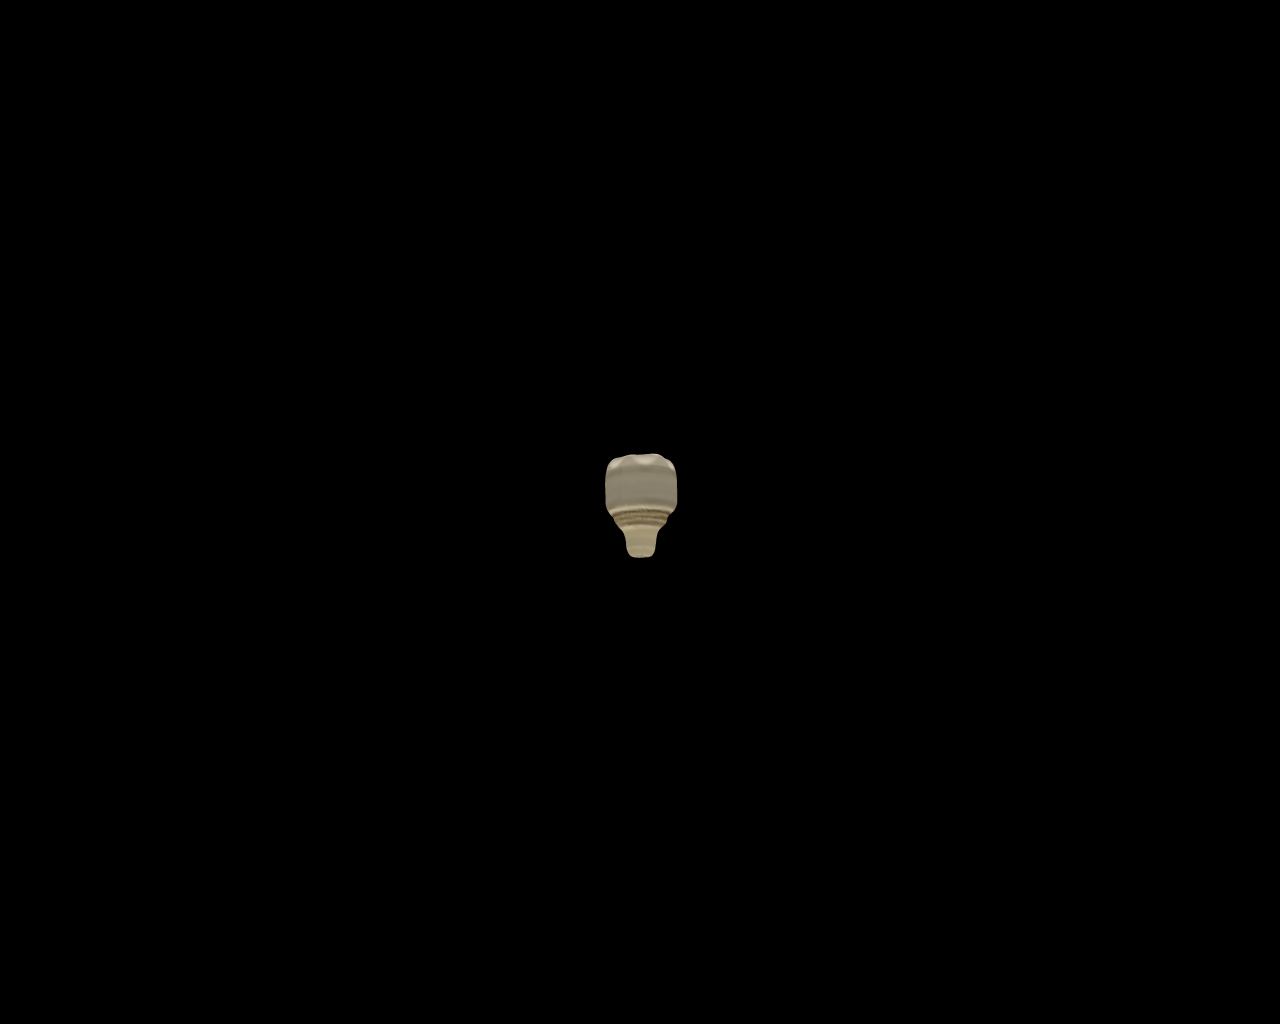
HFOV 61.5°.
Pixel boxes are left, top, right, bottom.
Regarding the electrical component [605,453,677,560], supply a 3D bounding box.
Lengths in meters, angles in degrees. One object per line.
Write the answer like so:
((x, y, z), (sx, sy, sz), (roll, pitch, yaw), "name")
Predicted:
((0.001, -0.003, 0.650), (0.043, 0.062, 0.043), (0, -11, 0), "electrical component")
